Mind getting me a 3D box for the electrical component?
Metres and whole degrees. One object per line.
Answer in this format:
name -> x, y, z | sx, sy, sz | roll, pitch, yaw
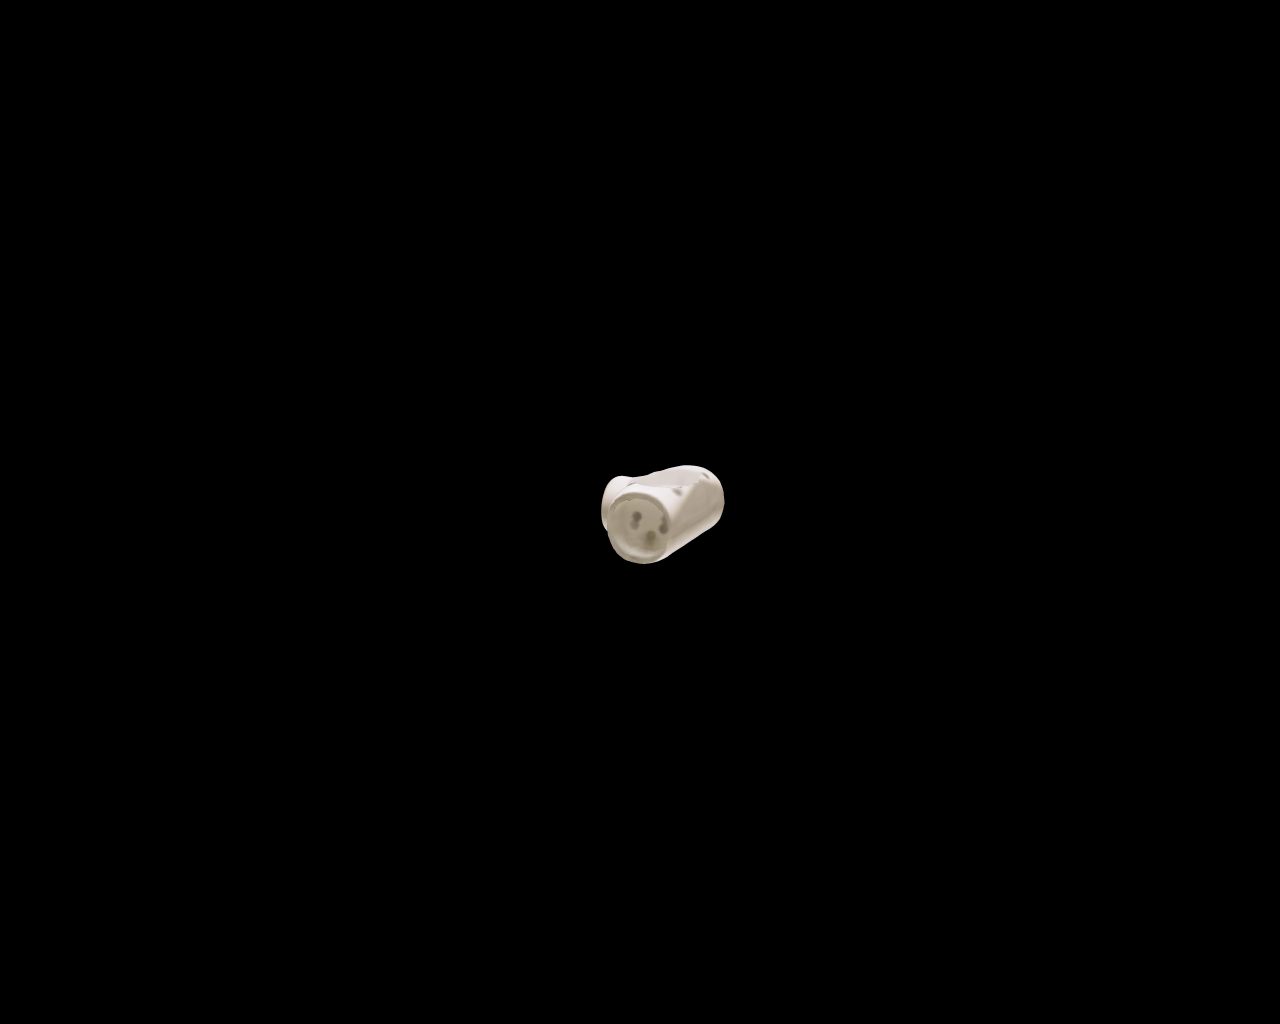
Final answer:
electrical component -> 0.001, -0.003, 0.650 | 0.079, 0.044, 0.077 | 8, 18, 27
